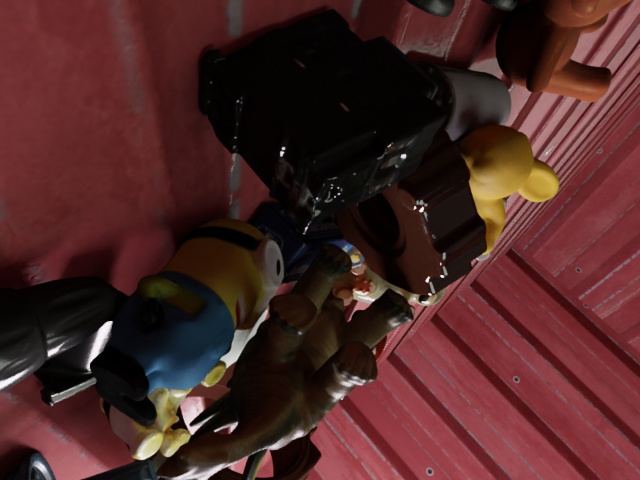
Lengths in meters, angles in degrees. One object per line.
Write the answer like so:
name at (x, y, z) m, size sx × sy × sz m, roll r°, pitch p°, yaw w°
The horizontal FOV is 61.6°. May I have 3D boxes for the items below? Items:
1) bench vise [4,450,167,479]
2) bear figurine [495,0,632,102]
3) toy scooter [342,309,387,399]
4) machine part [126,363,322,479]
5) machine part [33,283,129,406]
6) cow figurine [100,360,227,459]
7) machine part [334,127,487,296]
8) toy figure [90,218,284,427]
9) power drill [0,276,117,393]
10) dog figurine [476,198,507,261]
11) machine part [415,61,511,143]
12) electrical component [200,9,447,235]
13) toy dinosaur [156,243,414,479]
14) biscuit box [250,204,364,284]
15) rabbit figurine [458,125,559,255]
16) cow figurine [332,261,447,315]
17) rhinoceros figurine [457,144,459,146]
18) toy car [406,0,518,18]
bench vise at (-0.255, 0.255, 0.498) m, size 0.241 × 0.129 × 0.223 m, roll -18°, pitch 161°, yaw -18°
bear figurine at (0.247, -0.218, 0.503) m, size 0.132 × 0.120 × 0.196 m, roll 2°, pitch 170°, yaw -3°
toy scooter at (0.044, 0.185, 0.845) m, size 0.184 × 0.075 × 0.135 m, roll -1°, pitch 108°, yaw -60°
machine part at (-0.111, 0.236, 0.657) m, size 0.087 × 0.202 × 0.201 m, roll -56°, pitch 158°, yaw 22°
machine part at (-0.185, 0.085, 0.435) m, size 0.084 × 0.039 × 0.138 m, roll -17°, pitch 151°, yaw -39°
cow figurine at (-0.146, 0.115, 0.517) m, size 0.167 × 0.098 × 0.068 m, roll -62°, pitch 151°, yaw 3°
machine part at (0.063, -0.033, 0.472) m, size 0.056 × 0.179 × 0.179 m, roll -33°, pitch 159°, yaw -19°
toy figure at (-0.094, 0.046, 0.402) m, size 0.082 × 0.089 × 0.180 m, roll -49°, pitch 178°, yaw 43°
power drill at (-0.245, 0.120, 0.318) m, size 0.232 × 0.086 × 0.207 m, roll -17°, pitch 152°, yaw -51°
dog figurine at (0.190, -0.062, 0.838) m, size 0.191 × 0.172 × 0.121 m, roll -79°, pitch -170°, yaw -66°
machine part at (0.134, -0.136, 0.548) m, size 0.243 × 0.079 × 0.079 m, roll -19°, pitch 150°, yaw -53°
electrical component at (0.009, -0.083, 0.342) m, size 0.134 × 0.115 × 0.058 m, roll -33°, pitch 162°, yaw -30°
toy dinosaur at (-0.018, 0.104, 0.505) m, size 0.198 × 0.105 × 0.471 m, roll -48°, pitch 172°, yaw 17°
biscuit box at (-0.001, -0.002, 0.584) m, size 0.059 × 0.063 × 0.202 m, roll -53°, pitch 160°, yaw 23°
rabbit figurine at (0.159, -0.048, 0.533) m, size 0.162 × 0.122 × 0.173 m, roll -19°, pitch 156°, yaw -18°
cow figurine at (0.099, 0.057, 0.785) m, size 0.195 × 0.127 × 0.085 m, roll 13°, pitch 106°, yaw -22°
rhinoceros figurine at (0.146, -0.085, 0.675) m, size 0.190 × 0.073 × 0.112 m, roll -30°, pitch 155°, yaw -7°
toy car at (0.116, -0.212, 0.382) m, size 0.202 × 0.053 × 0.089 m, roll -30°, pitch 154°, yaw -46°
